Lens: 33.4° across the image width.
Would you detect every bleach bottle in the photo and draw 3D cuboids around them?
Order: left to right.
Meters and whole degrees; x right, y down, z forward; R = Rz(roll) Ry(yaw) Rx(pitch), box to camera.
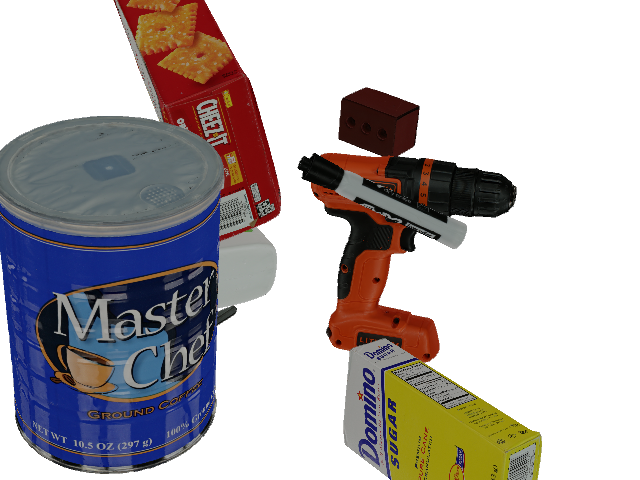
[{"bbox_3d":[-0.140,-0.026,1.074,0.102,0.068,0.251,-9,34,-28],"label":"bleach bottle"}]

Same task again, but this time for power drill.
[{"bbox_3d":[0.079,0.014,0.979,0.184,0.188,0.057,8,19,14],"label":"power drill"}]

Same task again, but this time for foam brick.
[{"bbox_3d":[0.066,-0.135,1.219,0.078,0.053,0.051,23,35,30],"label":"foam brick"}]

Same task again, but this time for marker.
[{"bbox_3d":[0.041,-0.027,0.704,0.121,0.020,0.020,24,-6,-13],"label":"marker"}]

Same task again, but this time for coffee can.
[{"bbox_3d":[-0.099,0.025,0.513,0.103,0.140,0.103,3,32,-2],"label":"coffee can"}]

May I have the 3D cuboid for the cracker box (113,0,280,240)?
[{"bbox_3d":[-0.107,-0.131,0.874,0.072,0.214,0.164,-21,-38,-7],"label":"cracker box"}]

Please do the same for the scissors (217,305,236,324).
[{"bbox_3d":[-0.135,0.107,0.929,0.201,0.016,0.096,-15,37,-33],"label":"scissors"}]

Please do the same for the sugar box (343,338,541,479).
[{"bbox_3d":[0.087,0.153,0.818,0.048,0.093,0.176,-14,27,-37],"label":"sugar box"}]
